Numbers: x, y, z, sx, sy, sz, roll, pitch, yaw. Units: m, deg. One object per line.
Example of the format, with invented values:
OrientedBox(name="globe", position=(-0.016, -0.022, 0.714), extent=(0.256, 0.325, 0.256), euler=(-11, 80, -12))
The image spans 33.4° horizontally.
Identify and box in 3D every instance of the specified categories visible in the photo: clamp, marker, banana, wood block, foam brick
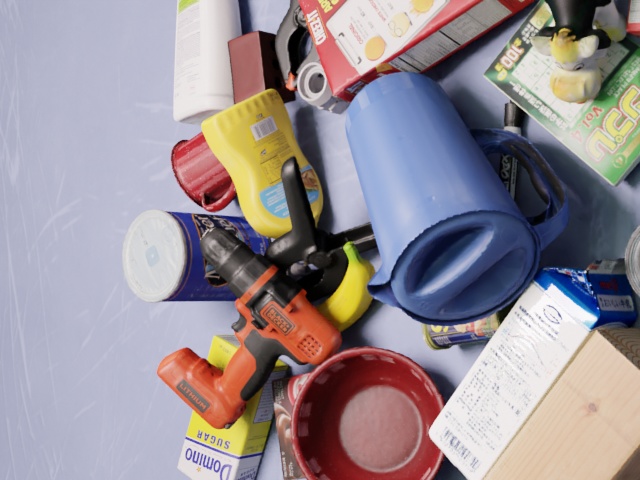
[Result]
OrientedBox(name="clamp", position=(-0.015, -0.254, 1.187), extent=(0.120, 0.039, 0.171), euler=(31, 104, 37))
OrientedBox(name="clamp", position=(-0.007, 0.001, 1.114), extent=(0.210, 0.164, 0.036), euler=(-46, 28, 39))
OrientedBox(name="marker", position=(0.181, -0.076, 1.021), extent=(0.020, 0.020, 0.121), euler=(6, 92, 41))
OrientedBox(name="banana", position=(0.003, 0.073, 1.145), extent=(0.069, 0.037, 0.198), euler=(41, 127, -4))
OrientedBox(name="wood block", position=(0.230, 0.184, 0.920), extent=(0.091, 0.090, 0.206), euler=(47, 117, 33))
OrientedBox(name="foam brick", position=(-0.067, -0.194, 1.222), extent=(0.051, 0.052, 0.078), euler=(-14, 79, 40))

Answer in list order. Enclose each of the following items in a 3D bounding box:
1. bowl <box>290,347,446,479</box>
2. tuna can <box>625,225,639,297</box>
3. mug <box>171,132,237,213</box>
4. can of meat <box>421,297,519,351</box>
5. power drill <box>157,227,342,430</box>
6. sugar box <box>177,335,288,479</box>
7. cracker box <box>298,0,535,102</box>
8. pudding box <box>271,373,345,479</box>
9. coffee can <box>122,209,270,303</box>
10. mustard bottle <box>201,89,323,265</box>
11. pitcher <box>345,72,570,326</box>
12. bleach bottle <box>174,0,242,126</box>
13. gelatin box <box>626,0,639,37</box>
OrientedBox(name="bowl", position=(0.054, 0.190, 1.074), extent=(0.162, 0.055, 0.162), euler=(-3, 80, 16))
OrientedBox(name="tuna can", position=(0.303, 0.018, 0.901), extent=(0.086, 0.033, 0.086), euler=(-3, 86, 41))
OrientedBox(name="mug", position=(-0.111, -0.083, 1.224), extent=(0.082, 0.093, 0.117), euler=(-29, 41, 31))
OrientedBox(name="can of meat", position=(0.143, 0.051, 1.024), extent=(0.084, 0.057, 0.102), euler=(-13, 80, 37))
OrientedBox(name="power drill", position=(-0.093, 0.100, 1.136), extent=(0.184, 0.057, 0.188), euler=(44, 120, 3))
OrientedBox(name="sugar box", position=(-0.104, 0.207, 1.238), extent=(0.093, 0.048, 0.176), euler=(26, 104, 38))
OrientedBox(name="cracker box", position=(0.089, -0.254, 1.053), extent=(0.214, 0.072, 0.164), euler=(-31, 64, 27))
OrientedBox(name="pudding box", position=(-0.003, 0.199, 1.154), extent=(0.090, 0.039, 0.113), euler=(-17, 77, 38))
OrientedBox(name="coffee can", position=(-0.138, 0.020, 1.214), extent=(0.103, 0.140, 0.103), euler=(-2, 86, 41))
OrientedBox(name="mustard bottle", position=(-0.048, -0.061, 1.161), extent=(0.058, 0.096, 0.191), euler=(-16, 103, 52))
OrientedBox(name="pitcher", position=(0.110, -0.052, 0.979), extent=(0.145, 0.149, 0.243), euler=(-60, 30, 33))
OrientedBox(name="bleach bottle", position=(-0.132, -0.268, 1.272), extent=(0.103, 0.067, 0.251), euler=(-8, 81, 52))
OrientedBox(name="gelatin box", position=(0.306, -0.220, 0.913), extent=(0.073, 0.030, 0.089), euler=(8, 93, 42))
